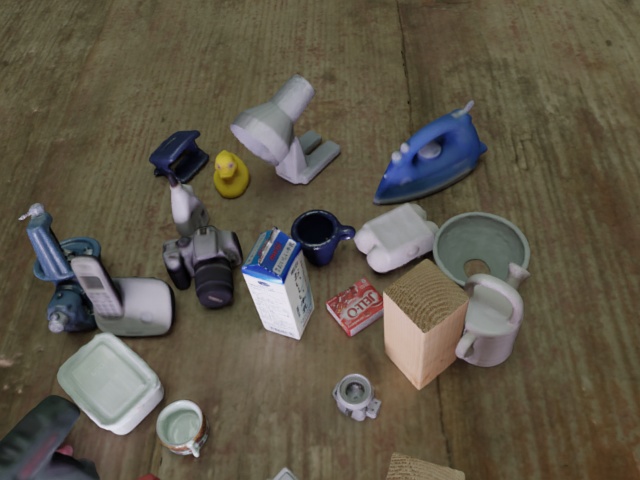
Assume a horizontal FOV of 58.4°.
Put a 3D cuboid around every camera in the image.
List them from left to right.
[{"bbox_3d":[-0.216,0.052,1.058,0.143,0.101,0.136,-12,54,-2],"label":"camera"}]

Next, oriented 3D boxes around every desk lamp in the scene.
[{"bbox_3d":[-0.067,-0.215,1.161,0.117,0.214,0.203,32,64,26],"label":"desk lamp"}]

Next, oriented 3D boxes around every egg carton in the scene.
[{"bbox_3d":[0.146,-0.003,1.071,0.150,0.069,0.107,-27,56,-12],"label":"egg carton"}]

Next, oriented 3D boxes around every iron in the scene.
[{"bbox_3d":[0.211,-0.176,1.143,0.258,0.142,0.118,-31,56,-15],"label":"iron"}]

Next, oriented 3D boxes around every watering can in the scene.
[{"bbox_3d":[0.267,0.108,0.899,0.100,0.194,0.173,12,57,16],"label":"watering can"}]

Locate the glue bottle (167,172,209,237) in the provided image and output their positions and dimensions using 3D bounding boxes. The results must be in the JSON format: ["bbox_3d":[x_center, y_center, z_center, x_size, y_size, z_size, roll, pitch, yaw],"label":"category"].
[{"bbox_3d":[-0.262,-0.071,1.107,0.037,0.173,0.078,11,56,15],"label":"glue bottle"}]

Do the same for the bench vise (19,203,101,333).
[{"bbox_3d":[-0.449,0.049,1.015,0.121,0.220,0.207,-23,55,-9],"label":"bench vise"}]

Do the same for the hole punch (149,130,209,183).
[{"bbox_3d":[-0.316,-0.193,1.252,0.100,0.091,0.109,24,61,23],"label":"hole punch"}]

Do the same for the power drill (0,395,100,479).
[{"bbox_3d":[-0.404,0.345,0.804,0.075,0.209,0.230,14,57,17],"label":"power drill"}]

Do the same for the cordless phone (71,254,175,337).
[{"bbox_3d":[-0.339,0.090,0.993,0.147,0.185,0.094,-3,54,5],"label":"cordless phone"}]

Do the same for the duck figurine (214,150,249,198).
[{"bbox_3d":[-0.194,-0.153,1.212,0.077,0.086,0.104,-6,54,3],"label":"duck figurine"}]

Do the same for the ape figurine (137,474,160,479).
[{"bbox_3d":[-0.261,0.379,0.833,0.076,0.092,0.078,7,56,12],"label":"ape figurine"}]

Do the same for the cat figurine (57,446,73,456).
[{"bbox_3d":[-0.447,0.316,0.886,0.128,0.118,0.067,-39,59,-19],"label":"cat figurine"}]

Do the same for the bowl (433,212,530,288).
[{"bbox_3d":[0.283,0.035,1.023,0.167,0.075,0.167,-3,54,5],"label":"bowl"}]

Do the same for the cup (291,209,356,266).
[{"bbox_3d":[0.010,0.004,1.068,0.117,0.095,0.091,-2,54,6],"label":"cup"}]
